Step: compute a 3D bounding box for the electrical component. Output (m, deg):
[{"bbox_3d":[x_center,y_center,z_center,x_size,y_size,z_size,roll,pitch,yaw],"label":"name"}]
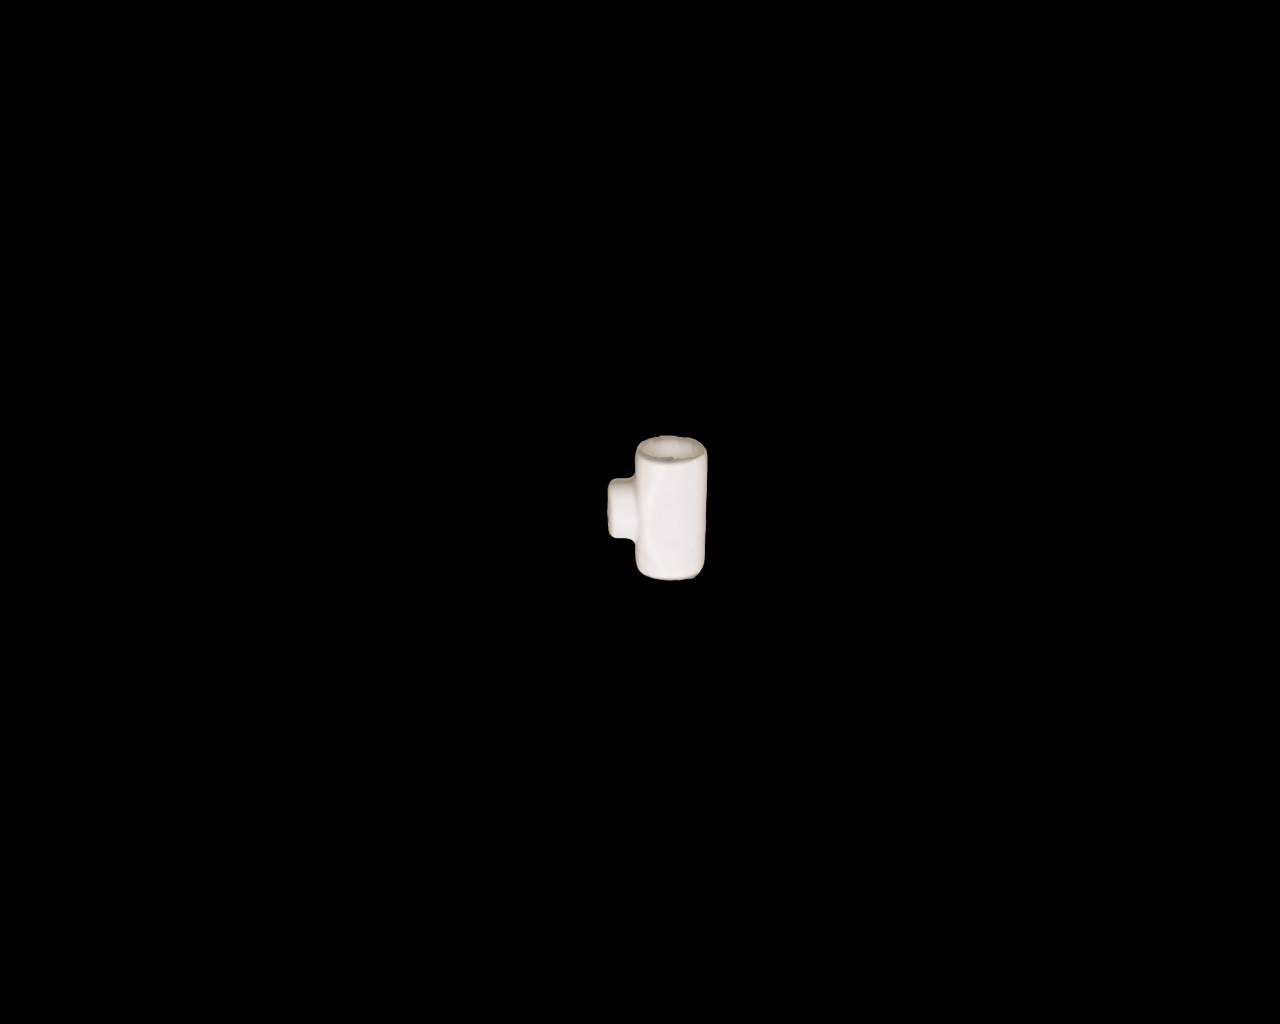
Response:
[{"bbox_3d":[0.001,-0.003,0.650,0.079,0.077,0.044,0,24,0],"label":"electrical component"}]
